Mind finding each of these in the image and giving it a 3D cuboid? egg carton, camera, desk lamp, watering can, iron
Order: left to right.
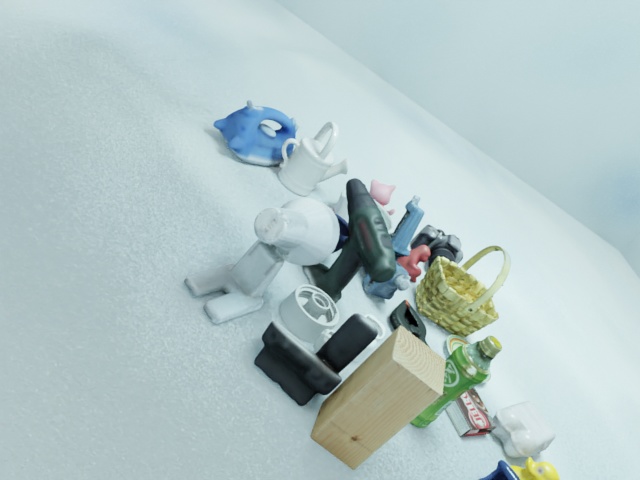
[{"bbox_3d":[-0.129,-0.271,1.432,0.259,0.141,0.118,1,46,-51],"label":"iron"},{"bbox_3d":[-0.085,0.023,0.969,0.117,0.213,0.204,48,28,16],"label":"desk lamp"},{"bbox_3d":[-0.008,-0.210,1.434,0.173,0.194,0.100,10,39,-44],"label":"watering can"},{"bbox_3d":[0.334,0.033,1.597,0.143,0.100,0.137,38,27,-3],"label":"camera"},{"bbox_3d":[0.425,0.398,1.201,0.151,0.069,0.107,5,43,-48],"label":"egg carton"}]

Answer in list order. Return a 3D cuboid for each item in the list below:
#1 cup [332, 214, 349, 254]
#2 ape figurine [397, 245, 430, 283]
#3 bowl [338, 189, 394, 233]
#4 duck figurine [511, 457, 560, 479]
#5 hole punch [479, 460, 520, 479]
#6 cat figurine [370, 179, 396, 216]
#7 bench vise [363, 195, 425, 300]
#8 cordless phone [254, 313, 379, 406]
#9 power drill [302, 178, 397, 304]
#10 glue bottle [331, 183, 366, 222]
[{"bbox_3d":[0.011,0.004,1.246,0.092,0.095,0.118,36,28,-8],"label":"cup"},{"bbox_3d":[0.247,0.051,1.472,0.076,0.092,0.078,40,27,1],"label":"ape figurine"},{"bbox_3d":[0.104,-0.053,1.469,0.168,0.074,0.167,30,29,-18],"label":"bowl"},{"bbox_3d":[0.412,0.457,1.079,0.104,0.086,0.078,45,28,10],"label":"duck figurine"},{"bbox_3d":[0.336,0.445,0.998,0.101,0.091,0.108,15,36,-39],"label":"hole punch"},{"bbox_3d":[0.167,-0.102,1.572,0.067,0.117,0.127,18,35,-36],"label":"cat figurine"},{"bbox_3d":[0.181,0.017,1.302,0.122,0.219,0.207,8,41,-46],"label":"bench vise"},{"bbox_3d":[-0.003,0.157,0.903,0.147,0.185,0.094,39,27,-1],"label":"cordless phone"},{"bbox_3d":[0.058,0.016,1.163,0.076,0.208,0.229,11,38,-42],"label":"power drill"},{"bbox_3d":[0.051,-0.065,1.313,0.037,0.173,0.078,25,31,-26],"label":"glue bottle"}]
